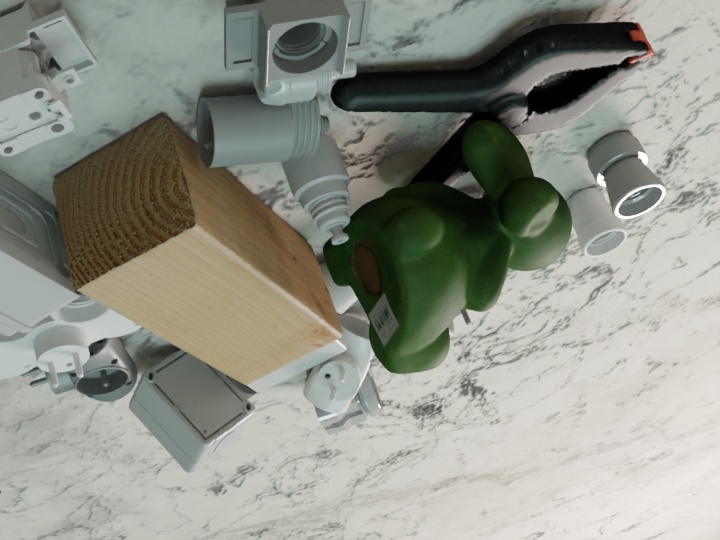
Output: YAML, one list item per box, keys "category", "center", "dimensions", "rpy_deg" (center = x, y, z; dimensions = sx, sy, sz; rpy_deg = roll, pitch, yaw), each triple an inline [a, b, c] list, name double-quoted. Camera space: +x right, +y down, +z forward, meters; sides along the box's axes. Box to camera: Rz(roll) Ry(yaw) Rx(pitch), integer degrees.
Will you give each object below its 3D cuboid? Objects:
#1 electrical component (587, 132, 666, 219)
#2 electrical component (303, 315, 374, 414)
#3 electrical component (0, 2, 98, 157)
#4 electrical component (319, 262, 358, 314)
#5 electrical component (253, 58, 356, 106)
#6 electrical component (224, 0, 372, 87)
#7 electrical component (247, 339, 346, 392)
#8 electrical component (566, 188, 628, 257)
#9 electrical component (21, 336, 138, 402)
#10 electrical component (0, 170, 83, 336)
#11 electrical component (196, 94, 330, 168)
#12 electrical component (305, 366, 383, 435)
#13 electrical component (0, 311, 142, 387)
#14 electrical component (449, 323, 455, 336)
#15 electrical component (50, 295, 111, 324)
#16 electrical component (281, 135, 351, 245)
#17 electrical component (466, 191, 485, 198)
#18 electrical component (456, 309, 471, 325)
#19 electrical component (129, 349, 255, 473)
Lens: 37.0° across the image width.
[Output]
- category: "electrical component"
  center: [0.209, -0.075, 0.847]
  dimensions: [0.045, 0.055, 0.045]
  rpy_deg: [-15, 149, -9]
- category: "electrical component"
  center: [-0.017, 0.088, 0.931]
  dimensions: [0.043, 0.079, 0.077]
  rpy_deg: [24, 107, -4]
- category: "electrical component"
  center: [-0.182, -0.099, 0.568]
  dimensions: [0.081, 0.063, 0.042]
  rpy_deg: [-22, 148, 3]
- category: "electrical component"
  center: [0.000, 0.000, 0.857]
  dimensions: [0.065, 0.044, 0.044]
  rpy_deg: [-32, 148, 10]
- category: "electrical component"
  center: [-0.032, -0.120, 0.653]
  dimensions: [0.061, 0.035, 0.035]
  rpy_deg: [-11, 148, -21]
- category: "electrical component"
  center: [-0.038, -0.140, 0.588]
  dimensions: [0.081, 0.063, 0.042]
  rpy_deg: [-11, 149, -15]
- category: "electrical component"
  center: [-0.072, 0.050, 0.884]
  dimensions: [0.100, 0.048, 0.099]
  rpy_deg: [-27, 149, 10]
- category: "electrical component"
  center: [0.197, -0.040, 0.904]
  dimensions: [0.040, 0.046, 0.040]
  rpy_deg: [-15, 149, -9]
- category: "electrical component"
  center: [-0.222, 0.074, 0.837]
  dimensions: [0.079, 0.044, 0.077]
  rpy_deg: [-18, 149, -4]
- category: "electrical component"
  center: [-0.231, -0.016, 0.656]
  dimensions: [0.057, 0.078, 0.113]
  rpy_deg: [-30, 148, 10]
- category: "electrical component"
  center: [-0.058, -0.089, 0.677]
  dimensions: [0.081, 0.043, 0.043]
  rpy_deg: [-7, 147, -22]
- category: "electrical component"
  center: [-0.013, 0.118, 1.020]
  dimensions: [0.057, 0.058, 0.078]
  rpy_deg: [-20, 148, 3]
- category: "electrical component"
  center: [-0.216, 0.049, 0.772]
  dimensions: [0.138, 0.073, 0.052]
  rpy_deg: [-21, 150, 0]
- category: "electrical component"
  center: [0.047, 0.050, 0.964]
  dimensions: [0.065, 0.044, 0.044]
  rpy_deg: [-24, 150, 15]
- category: "electrical component"
  center: [-0.193, 0.002, 0.730]
  dimensions: [0.045, 0.055, 0.045]
  rpy_deg: [-15, 149, -9]
- category: "electrical component"
  center: [-0.026, -0.054, 0.724]
  dimensions: [0.040, 0.078, 0.040]
  rpy_deg: [-18, 163, -6]
- category: "electrical component"
  center: [0.086, -0.036, 0.847]
  dimensions: [0.055, 0.048, 0.066]
  rpy_deg: [-8, 148, -6]
- category: "electrical component"
  center: [0.068, 0.016, 0.887]
  dimensions: [0.066, 0.076, 0.047]
  rpy_deg: [-20, 149, -1]
- category: "electrical component"
  center: [-0.147, 0.112, 0.903]
  dimensions: [0.062, 0.096, 0.061]
  rpy_deg: [-34, 164, -43]
